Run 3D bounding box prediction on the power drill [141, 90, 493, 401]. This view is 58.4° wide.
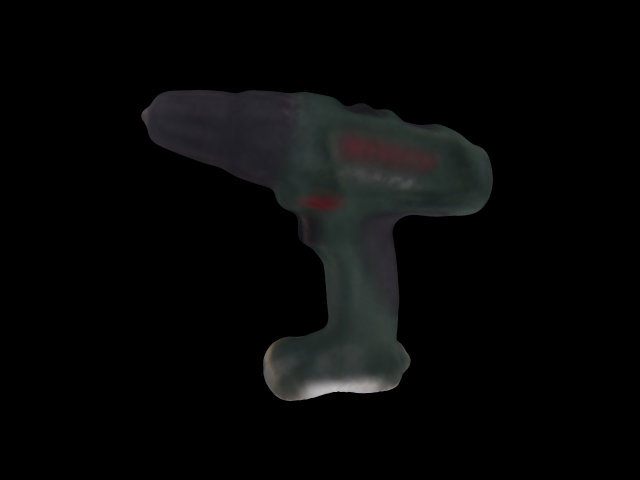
[{"bbox_3d":[0.004,0.001,0.400,0.230,0.208,0.075,-4,19,-12],"label":"power drill"}]
